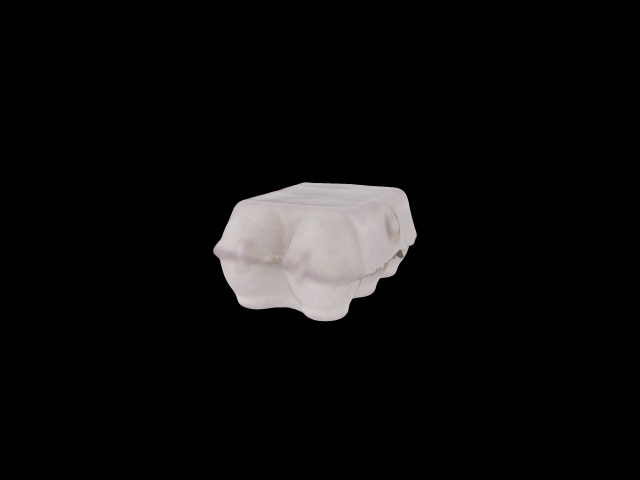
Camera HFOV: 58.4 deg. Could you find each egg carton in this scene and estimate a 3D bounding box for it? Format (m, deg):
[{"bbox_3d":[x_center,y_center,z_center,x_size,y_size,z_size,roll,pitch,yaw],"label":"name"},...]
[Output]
[{"bbox_3d":[0.004,0.001,0.400,0.107,0.069,0.151,6,15,23],"label":"egg carton"}]
